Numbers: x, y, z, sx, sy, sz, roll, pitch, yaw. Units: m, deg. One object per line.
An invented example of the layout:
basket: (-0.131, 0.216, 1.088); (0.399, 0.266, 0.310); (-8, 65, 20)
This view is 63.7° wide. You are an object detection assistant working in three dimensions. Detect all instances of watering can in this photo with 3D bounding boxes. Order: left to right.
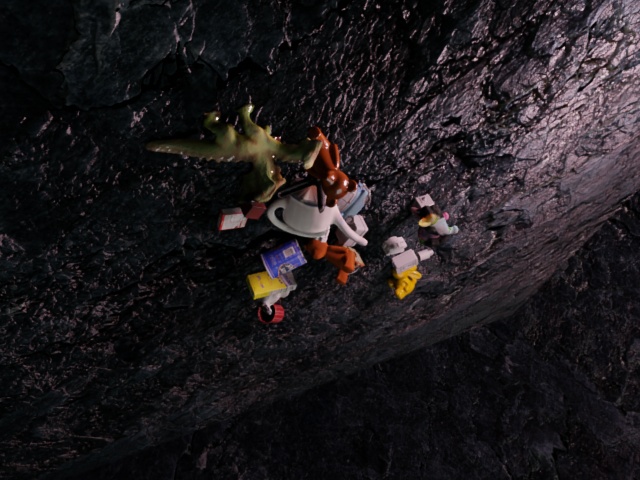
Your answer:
watering can: (0.005, -0.083, 1.647); (0.347, 0.106, 0.219); (12, 137, -5)

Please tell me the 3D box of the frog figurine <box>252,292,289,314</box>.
frog figurine: (-0.193, 0.206, 2.075); (0.162, 0.123, 0.134); (-57, 147, -20)

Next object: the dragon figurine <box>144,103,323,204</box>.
dragon figurine: (-0.192, -0.194, 1.254); (0.412, 0.247, 0.119); (-19, 154, -16)
